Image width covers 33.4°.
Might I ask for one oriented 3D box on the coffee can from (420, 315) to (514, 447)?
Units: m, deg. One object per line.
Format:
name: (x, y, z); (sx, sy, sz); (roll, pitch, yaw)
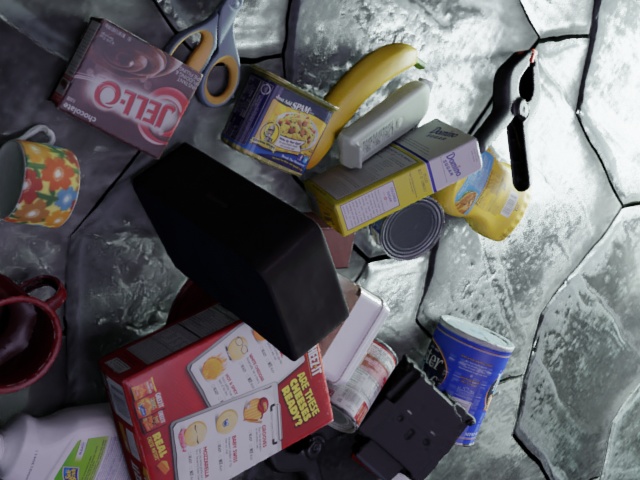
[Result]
coffee can: (0.177, 0.181, 1.380); (0.102, 0.103, 0.140); (14, 101, -43)

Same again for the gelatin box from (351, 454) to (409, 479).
gelatin box: (0.093, 0.300, 1.387); (0.089, 0.073, 0.030); (38, 83, -43)

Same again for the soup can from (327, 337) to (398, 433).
soup can: (0.039, 0.169, 1.265); (0.102, 0.069, 0.068); (-55, 136, -27)

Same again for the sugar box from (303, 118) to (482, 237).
sugar box: (0.078, -0.070, 1.159); (0.176, 0.093, 0.048); (-23, 118, -14)

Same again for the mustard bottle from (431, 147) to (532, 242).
mustard bottle: (0.180, -0.071, 1.294); (0.191, 0.058, 0.096); (26, 91, -44)

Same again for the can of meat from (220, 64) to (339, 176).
can of meat: (-0.042, -0.119, 1.086); (0.101, 0.058, 0.084); (21, 98, -43)

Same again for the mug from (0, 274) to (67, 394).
mug: (-0.282, 0.071, 0.957); (0.117, 0.082, 0.093); (-40, 131, -19)

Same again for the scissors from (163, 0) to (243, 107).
scissors: (-0.079, -0.213, 1.037); (0.201, 0.016, 0.096); (-50, 132, -8)

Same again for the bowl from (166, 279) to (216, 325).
bowl: (-0.085, 0.095, 1.153); (0.161, 0.055, 0.162); (-18, 121, -34)

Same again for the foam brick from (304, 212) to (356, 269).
foam brick: (-0.008, 0.001, 1.174); (0.078, 0.053, 0.051); (-2, 112, -39)

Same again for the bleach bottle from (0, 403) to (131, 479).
bleach bottle: (-0.225, 0.205, 1.083); (0.250, 0.068, 0.102); (11, 101, -40)

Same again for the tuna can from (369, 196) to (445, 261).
tuna can: (0.102, -0.020, 1.257); (0.086, 0.034, 0.086); (-13, 124, -21)

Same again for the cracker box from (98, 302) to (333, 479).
cracker box: (-0.101, 0.152, 1.072); (0.213, 0.072, 0.164); (-26, 119, -29)

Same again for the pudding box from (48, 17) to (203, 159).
pudding box: (-0.175, -0.137, 0.968); (0.113, 0.039, 0.090); (27, 92, -33)

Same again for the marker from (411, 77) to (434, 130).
marker: (0.103, -0.127, 1.230); (0.020, 0.020, 0.121); (9, 104, -42)

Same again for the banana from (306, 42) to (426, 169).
banana: (0.045, -0.157, 1.154); (0.197, 0.037, 0.069); (-41, 131, -18)

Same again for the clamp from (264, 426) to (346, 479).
clamp: (-0.016, 0.256, 1.295); (0.209, 0.036, 0.164); (26, 83, -43)

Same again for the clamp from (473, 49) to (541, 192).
clamp: (0.224, -0.153, 1.274); (0.120, 0.039, 0.171); (19, 74, -50)
